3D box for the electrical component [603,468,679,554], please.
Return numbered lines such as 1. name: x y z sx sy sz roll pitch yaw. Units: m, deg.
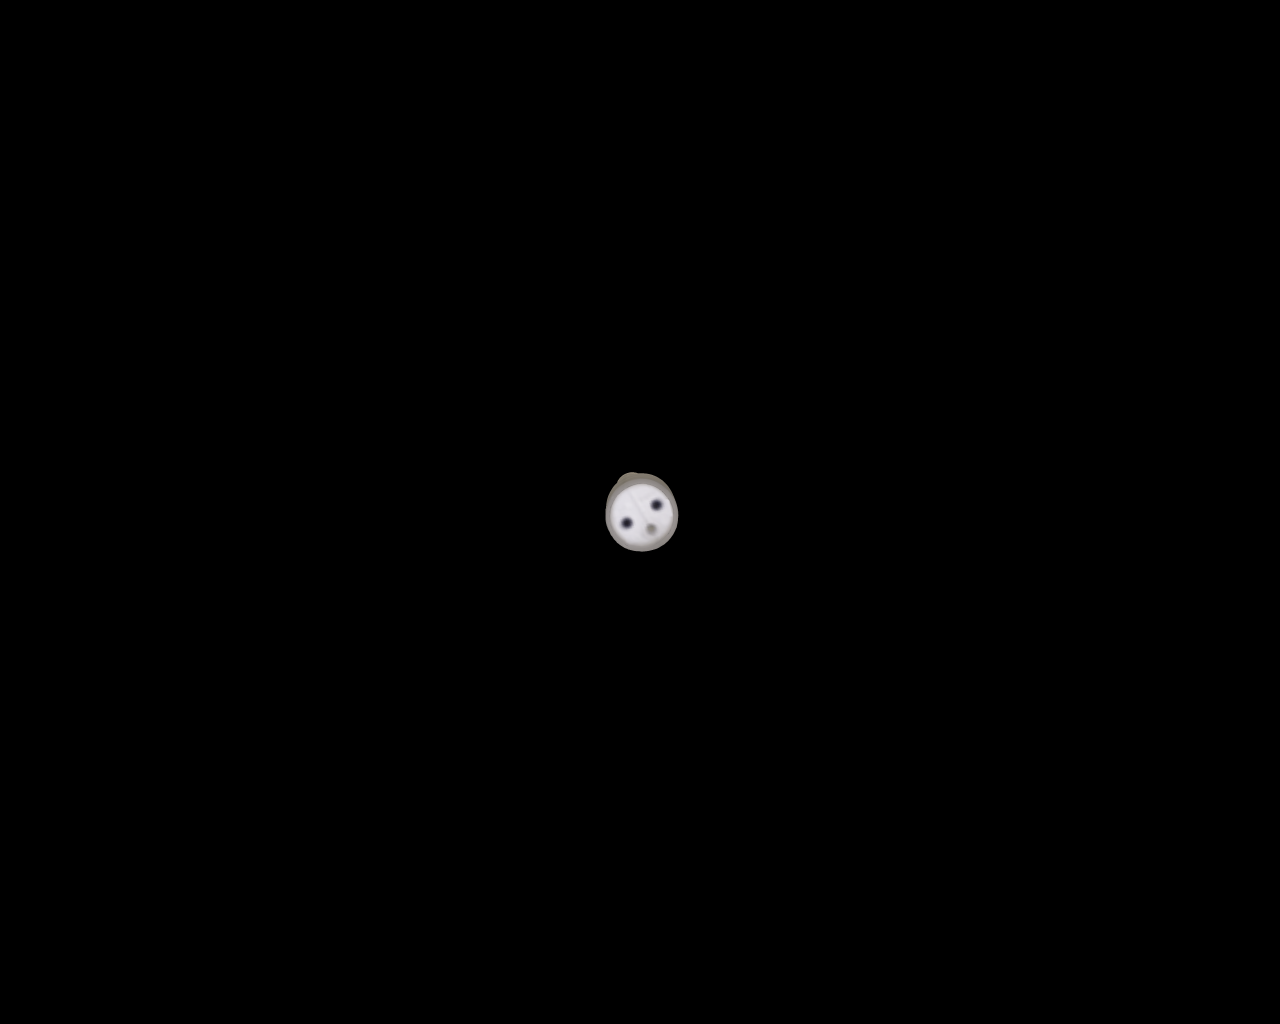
1. electrical component: 0.001 -0.003 0.650 0.043 0.043 0.081 0 8 0
